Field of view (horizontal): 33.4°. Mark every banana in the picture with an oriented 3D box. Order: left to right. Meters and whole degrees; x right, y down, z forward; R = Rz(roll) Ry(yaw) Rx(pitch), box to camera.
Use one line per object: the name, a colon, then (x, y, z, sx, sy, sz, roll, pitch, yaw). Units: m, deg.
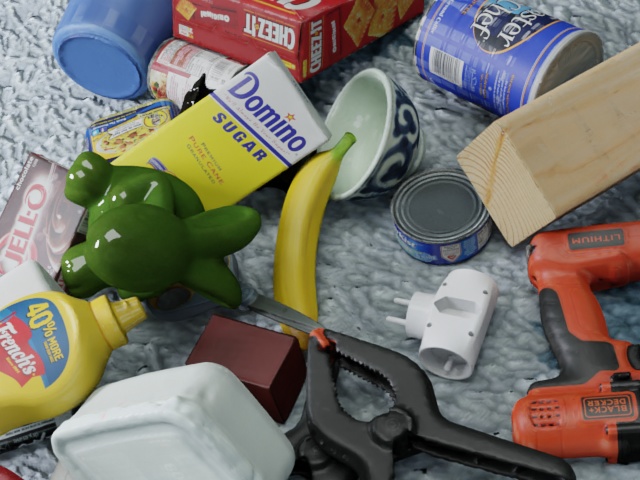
banana: (-0.013, 0.003, 0.898, 0.037, 0.070, 0.197, 19, 67, -20)

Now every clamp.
clamp: (0.010, 0.161, 0.777, 0.120, 0.039, 0.171, 20, 58, 31)
clamp: (0.063, 0.136, 0.744, 0.164, 0.036, 0.210, -23, 52, -12)

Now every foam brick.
foam brick: (-0.056, 0.100, 0.833, 0.078, 0.053, 0.051, 14, 54, 23)

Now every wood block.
wood block: (0.229, -0.089, 0.871, 0.205, 0.091, 0.090, -29, 84, -18)

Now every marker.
marker: (-0.226, 0.152, 0.852, 0.121, 0.020, 0.020, -18, 48, -2)

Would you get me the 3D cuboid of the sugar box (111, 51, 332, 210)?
sugar box: (-0.087, -0.078, 0.933, 0.176, 0.093, 0.048, -34, 8, 12)

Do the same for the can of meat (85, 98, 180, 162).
can of meat: (-0.170, -0.081, 1.013, 0.102, 0.057, 0.084, -18, 47, -3)

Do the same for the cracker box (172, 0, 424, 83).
cracker box: (-0.017, -0.246, 1.069, 0.164, 0.072, 0.213, 24, 40, 29)

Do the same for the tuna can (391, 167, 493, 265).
tuna can: (0.105, -0.020, 0.910, 0.086, 0.034, 0.086, -7, 49, 8)

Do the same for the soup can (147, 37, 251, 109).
soup can: (-0.111, -0.154, 1.053, 0.102, 0.068, 0.068, 24, 59, 29)

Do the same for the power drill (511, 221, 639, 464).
power drill: (0.229, 0.073, 0.785, 0.184, 0.057, 0.187, -5, 49, 9)

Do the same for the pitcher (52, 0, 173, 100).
pitcher: (-0.184, -0.274, 1.120, 0.145, 0.149, 0.242, 1, 54, 26)

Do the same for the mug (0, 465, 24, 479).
mug: (-0.233, 0.218, 0.760, 0.117, 0.093, 0.081, 35, 55, 0)

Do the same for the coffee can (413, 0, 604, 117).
coffee can: (0.170, -0.166, 0.973, 0.102, 0.103, 0.140, -41, 53, -21)

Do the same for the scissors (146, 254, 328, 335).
scissors: (-0.078, 0.057, 0.874, 0.096, 0.016, 0.202, -38, 39, -9)

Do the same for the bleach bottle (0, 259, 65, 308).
bleach bottle: (-0.313, 0.118, 0.862, 0.250, 0.102, 0.068, -33, 60, -7)

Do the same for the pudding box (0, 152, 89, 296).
pudding box: (-0.242, -0.011, 0.953, 0.090, 0.039, 0.113, 24, 87, 28)

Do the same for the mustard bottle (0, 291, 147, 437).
mustard bottle: (-0.218, 0.091, 0.784, 0.191, 0.058, 0.096, -25, 55, -7)
